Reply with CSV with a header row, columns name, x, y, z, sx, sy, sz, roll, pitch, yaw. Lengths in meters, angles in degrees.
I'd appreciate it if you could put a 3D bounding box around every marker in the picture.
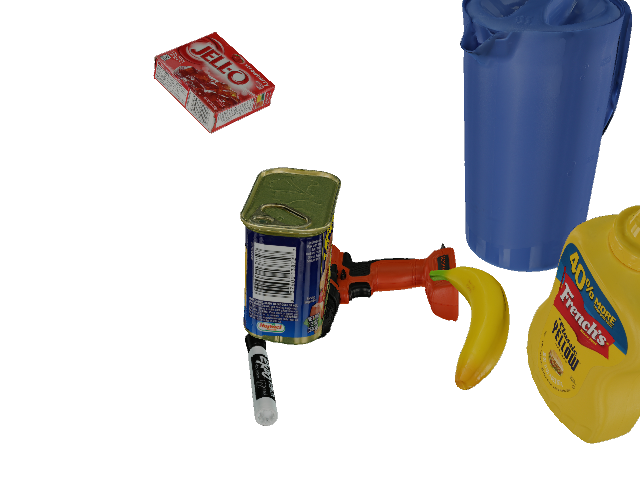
name,x,y,z,sx,sy,sz,roll,pitch,yaw
marker,-0.052,0.115,0.917,0.020,0.020,0.121,0,28,-8

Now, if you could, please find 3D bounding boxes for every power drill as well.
name,x,y,z,sx,sy,sz,roll,pitch,yaw
power drill,0.065,0.057,1.241,0.187,0.057,0.184,1,28,5

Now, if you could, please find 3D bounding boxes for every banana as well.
name,x,y,z,sx,sy,sz,roll,pitch,yaw
banana,0.156,0.078,1.064,0.070,0.037,0.198,-29,26,14

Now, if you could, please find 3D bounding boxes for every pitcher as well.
name,x,y,z,sx,sy,sz,roll,pitch,yaw
pitcher,0.197,-0.102,0.949,0.149,0.243,0.145,3,32,8

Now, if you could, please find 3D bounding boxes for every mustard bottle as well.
name,x,y,z,sx,sy,sz,roll,pitch,yaw
mustard bottle,0.180,0.041,0.656,0.058,0.096,0.192,-12,-36,-13

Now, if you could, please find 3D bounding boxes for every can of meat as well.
name,x,y,z,sx,sy,sz,roll,pitch,yaw
can of meat,-0.020,0.009,0.707,0.057,0.084,0.102,5,25,4

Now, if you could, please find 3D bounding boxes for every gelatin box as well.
name,x,y,z,sx,sy,sz,roll,pitch,yaw
gelatin box,-0.099,-0.147,0.981,0.073,0.089,0.030,-30,-26,-34
